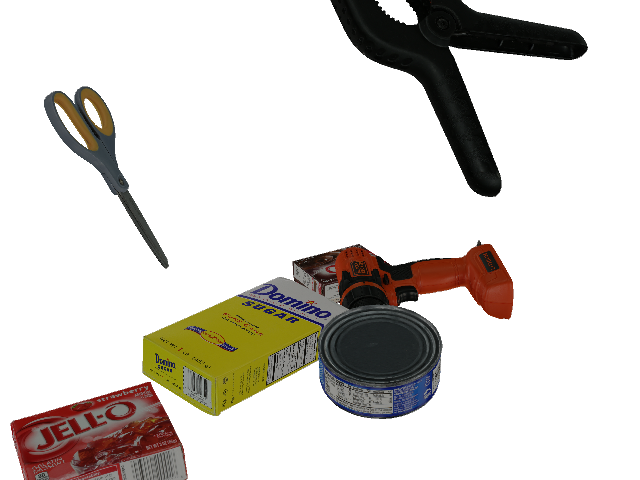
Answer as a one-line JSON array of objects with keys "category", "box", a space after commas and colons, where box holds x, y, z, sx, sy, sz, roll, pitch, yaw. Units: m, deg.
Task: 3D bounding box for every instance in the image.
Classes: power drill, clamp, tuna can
[{"category": "power drill", "box": [0.113, 0.058, 1.182, 0.187, 0.057, 0.184, -3, 28, -5]}, {"category": "clamp", "box": [0.081, -0.137, 0.764, 0.210, 0.164, 0.036, 31, -28, -7]}, {"category": "tuna can", "box": [0.041, 0.084, 0.741, 0.086, 0.034, 0.086, -2, 34, 1]}]

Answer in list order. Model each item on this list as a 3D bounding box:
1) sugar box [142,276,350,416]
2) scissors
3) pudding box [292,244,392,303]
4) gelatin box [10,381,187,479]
[{"category": "sugar box", "box": [-0.063, 0.089, 0.955, 0.093, 0.048, 0.175, 25, 34, 34]}, {"category": "scissors", "box": [-0.201, -0.072, 1.064, 0.016, 0.201, 0.096, -24, 27, 25]}, {"category": "pudding box", "box": [0.031, 0.047, 1.474, 0.113, 0.039, 0.090, -16, 26, -24]}, {"category": "gelatin box", "box": [-0.131, 0.123, 0.628, 0.089, 0.030, 0.073, -14, 27, -19]}]
